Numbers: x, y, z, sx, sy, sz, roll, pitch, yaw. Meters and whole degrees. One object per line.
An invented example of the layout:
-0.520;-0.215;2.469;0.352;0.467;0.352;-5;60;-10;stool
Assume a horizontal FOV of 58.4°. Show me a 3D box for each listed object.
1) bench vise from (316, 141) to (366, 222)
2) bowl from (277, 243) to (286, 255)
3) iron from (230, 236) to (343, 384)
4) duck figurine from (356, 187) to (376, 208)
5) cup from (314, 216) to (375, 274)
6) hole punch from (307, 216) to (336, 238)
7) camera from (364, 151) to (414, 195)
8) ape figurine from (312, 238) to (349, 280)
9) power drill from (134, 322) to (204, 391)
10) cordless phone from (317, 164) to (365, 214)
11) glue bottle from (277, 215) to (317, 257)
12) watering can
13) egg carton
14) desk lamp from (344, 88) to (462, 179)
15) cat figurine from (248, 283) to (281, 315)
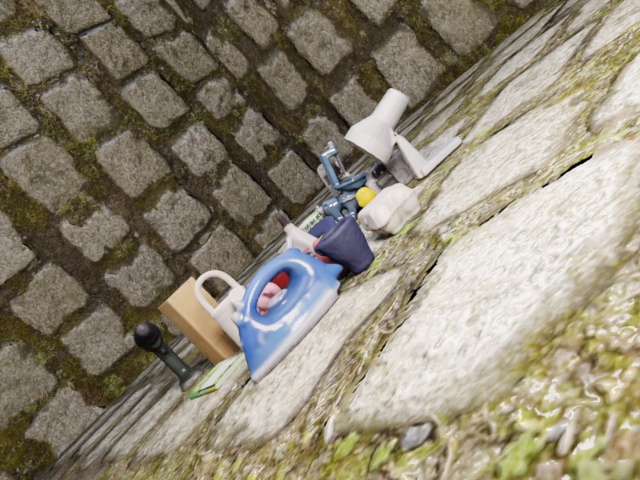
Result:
0.057;-0.163;1.657;0.207;0.220;0.121;-44;7;-12;bench vise
-0.054;0.013;1.828;0.167;0.075;0.167;-42;7;7;bowl
-0.079;0.114;1.031;0.259;0.141;0.118;-47;8;-31;iron
0.124;-0.088;1.366;0.077;0.086;0.104;-44;7;-10;duck figurine
0.047;0.022;1.080;0.117;0.095;0.092;-36;10;45;cup
0.013;0.005;1.408;0.108;0.091;0.101;-41;7;18;hole punch
0.172;-0.170;1.535;0.143;0.101;0.136;-44;7;-7;camera
0.023;0.032;1.169;0.076;0.092;0.077;-45;7;-18;ape figurine
-0.406;0.298;1.508;0.076;0.208;0.229;-46;7;-21;power drill
0.080;-0.178;1.771;0.147;0.185;0.094;-37;9;42;cordless phone
-0.036;0.011;1.297;0.078;0.173;0.037;-39;8;32;glue bottle
-0.192;0.146;1.271;0.172;0.194;0.101;-37;9;41;watering can
0.138;-0.057;1.159;0.107;0.069;0.150;-44;7;-10;egg carton
0.195;-0.247;1.395;0.203;0.213;0.118;-42;7;4;desk lamp
-0.099;0.123;1.195;0.067;0.118;0.128;-42;7;9;cat figurine
